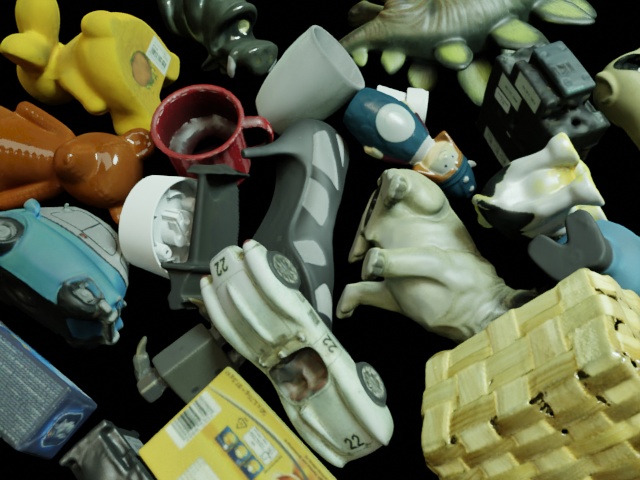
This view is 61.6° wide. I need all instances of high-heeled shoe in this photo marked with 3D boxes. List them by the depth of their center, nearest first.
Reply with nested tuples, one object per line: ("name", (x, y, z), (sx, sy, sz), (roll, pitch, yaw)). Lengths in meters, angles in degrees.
("high-heeled shoe", (-0.001, -0.002, 0.532), (0.145, 0.086, 0.248), (-10, 85, -47))

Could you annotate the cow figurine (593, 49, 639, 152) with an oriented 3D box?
("cow figurine", (0.352, -0.107, 0.534), (0.127, 0.085, 0.195), (-24, 67, -15))

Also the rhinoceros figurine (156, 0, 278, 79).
("rhinoceros figurine", (-0.124, -0.249, 0.625), (0.073, 0.112, 0.191), (-23, 46, -39))

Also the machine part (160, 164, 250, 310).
("machine part", (-0.102, -0.003, 0.497), (0.039, 0.084, 0.138), (2, 83, 40))

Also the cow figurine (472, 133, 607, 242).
("cow figurine", (0.198, -0.026, 0.481), (0.098, 0.167, 0.068), (-27, 67, 23))

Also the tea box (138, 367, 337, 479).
("tea box", (-0.045, 0.194, 0.417), (0.098, 0.068, 0.170), (-41, 69, -15))

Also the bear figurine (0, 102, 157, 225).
("bear figurine", (-0.278, -0.080, 0.542), (0.196, 0.132, 0.120), (12, 88, 15))

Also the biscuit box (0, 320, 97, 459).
("biscuit box", (-0.298, 0.109, 0.481), (0.203, 0.059, 0.063), (31, 68, 18))

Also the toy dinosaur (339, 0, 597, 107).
("toy dinosaur", (0.198, -0.269, 0.619), (0.472, 0.105, 0.198), (-26, 72, 1))

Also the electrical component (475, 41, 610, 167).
("electrical component", (0.212, -0.119, 0.521), (0.058, 0.134, 0.115), (-20, 65, -7))

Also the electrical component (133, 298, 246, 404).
("electrical component", (-0.110, 0.100, 0.468), (0.102, 0.078, 0.045), (-42, 45, -10))

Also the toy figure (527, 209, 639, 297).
("toy figure", (0.243, 0.038, 0.434), (0.082, 0.180, 0.089), (-19, 61, 46))

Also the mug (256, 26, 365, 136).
("mug", (-0.022, -0.171, 0.581), (0.107, 0.080, 0.110), (-37, 58, 24))

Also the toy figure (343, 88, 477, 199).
("toy figure", (0.095, -0.093, 0.547), (0.154, 0.058, 0.064), (36, 112, 4))

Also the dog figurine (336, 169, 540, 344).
("dog figurine", (0.128, 0.023, 0.488), (0.191, 0.121, 0.172), (18, 66, -5))

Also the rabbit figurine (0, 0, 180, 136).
("rabbit figurine", (-0.270, -0.186, 0.593), (0.173, 0.162, 0.122), (2, 75, 25))

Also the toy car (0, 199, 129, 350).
("toy car", (-0.236, 0.021, 0.501), (0.162, 0.109, 0.103), (29, 51, 8))

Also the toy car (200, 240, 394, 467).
("toy car", (-0.020, 0.090, 0.433), (0.073, 0.056, 0.201), (-37, 92, 25))

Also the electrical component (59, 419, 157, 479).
("electrical component", (-0.141, 0.202, 0.416), (0.048, 0.074, 0.119), (-43, 64, -16))
